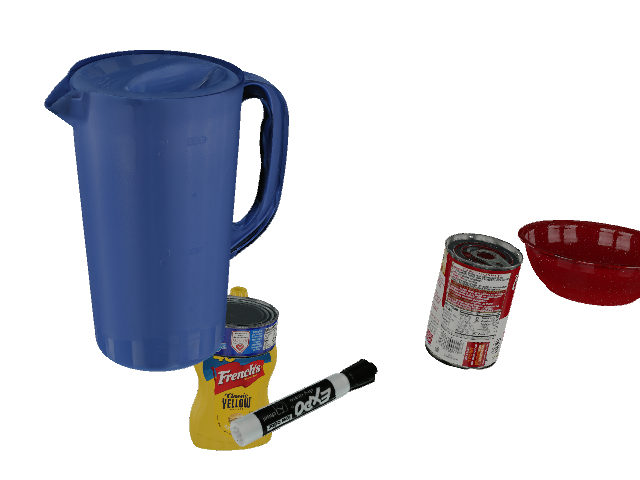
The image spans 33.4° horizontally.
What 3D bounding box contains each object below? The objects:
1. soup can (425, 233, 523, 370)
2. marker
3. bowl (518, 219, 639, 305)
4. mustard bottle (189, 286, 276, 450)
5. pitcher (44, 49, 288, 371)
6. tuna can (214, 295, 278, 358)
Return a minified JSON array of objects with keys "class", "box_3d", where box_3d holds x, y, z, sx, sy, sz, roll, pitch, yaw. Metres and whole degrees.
[{"class":"soup can","box_3d":[0.133,0.054,0.933,0.068,0.102,0.068,8,23,-4]},{"class":"marker","box_3d":[-0.009,0.112,0.753,0.120,0.020,0.020,-21,11,-31]},{"class":"bowl","box_3d":[0.281,0.026,1.092,0.162,0.055,0.162,4,17,-1]},{"class":"mustard bottle","box_3d":[-0.099,0.145,1.230,0.096,0.192,0.058,0,18,-14]},{"class":"pitcher","box_3d":[-0.119,-0.024,0.853,0.149,0.243,0.144,12,27,18]},{"class":"tuna can","box_3d":[-0.083,0.081,1.010,0.086,0.034,0.086,5,15,-2]}]
